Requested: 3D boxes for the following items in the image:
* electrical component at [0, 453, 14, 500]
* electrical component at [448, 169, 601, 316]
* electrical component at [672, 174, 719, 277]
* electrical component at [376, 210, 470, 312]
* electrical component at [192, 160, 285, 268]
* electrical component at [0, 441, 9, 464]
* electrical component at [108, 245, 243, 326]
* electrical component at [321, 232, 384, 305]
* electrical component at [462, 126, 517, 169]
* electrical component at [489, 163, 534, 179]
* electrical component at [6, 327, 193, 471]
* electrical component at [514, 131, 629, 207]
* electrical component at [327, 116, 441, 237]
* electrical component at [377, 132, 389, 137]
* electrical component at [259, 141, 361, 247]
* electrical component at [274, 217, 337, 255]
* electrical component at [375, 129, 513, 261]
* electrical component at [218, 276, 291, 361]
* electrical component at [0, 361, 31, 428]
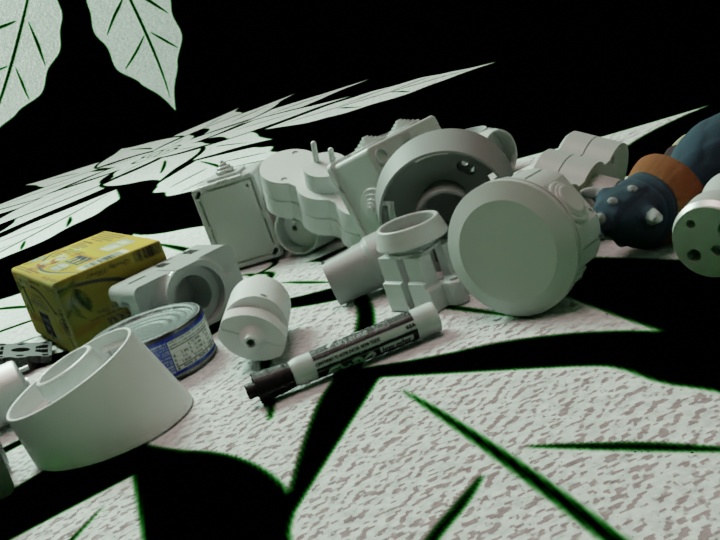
[{"bbox_3d":[-0.246,0.110,0.590,0.089,0.055,0.050,-25,55,-22],"label":"electrical component"},{"bbox_3d":[0.096,-0.018,0.625,0.080,0.080,0.051,-8,13,36],"label":"electrical component"},{"bbox_3d":[0.200,-0.025,0.589,0.045,0.045,0.055,-6,20,40],"label":"electrical component"},{"bbox_3d":[0.039,-0.006,0.696,0.048,0.055,0.066,-29,18,-34],"label":"electrical component"},{"bbox_3d":[-0.107,-0.056,0.976,0.062,0.096,0.061,-16,15,12],"label":"electrical component"},{"bbox_3d":[-0.260,0.116,0.648,0.081,0.043,0.043,-25,16,-23],"label":"electrical component"},{"bbox_3d":[-0.138,0.019,0.835,0.089,0.050,0.056,-29,17,-33],"label":"electrical component"},{"bbox_3d":[0.000,0.000,0.758,0.046,0.040,0.040,-25,15,1],"label":"electrical component"},{"bbox_3d":[0.091,-0.099,0.991,0.079,0.044,0.077,-29,18,-34],"label":"electrical component"},{"bbox_3d":[0.115,-0.054,0.798,0.055,0.045,0.045,-12,16,25],"label":"electrical component"},{"bbox_3d":[-0.162,0.082,0.658,0.099,0.064,0.099,-30,17,10],"label":"electrical component"},{"bbox_3d":[0.153,-0.047,0.718,0.074,0.052,0.138,19,33,27],"label":"electrical component"},{"bbox_3d":[0.036,-0.062,0.821,0.100,0.099,0.048,-32,6,-41],"label":"electrical component"},{"bbox_3d":[0.034,-0.078,0.941,0.042,0.081,0.064,-21,-8,-7],"label":"electrical component"},{"bbox_3d":[-0.027,-0.072,0.883,0.138,0.073,0.052,25,49,34],"label":"electrical component"},{"bbox_3d":[-0.025,-0.050,0.958,0.079,0.043,0.077,-11,17,29],"label":"electrical component"},{"bbox_3d":[0.060,-0.046,0.743,0.099,0.099,0.064,-16,21,10],"label":"electrical component"},{"bbox_3d":[-0.068,0.035,0.704,0.043,0.043,0.081,-18,15,4],"label":"electrical component"},{"bbox_3d":[-0.261,0.093,0.739,0.078,0.040,0.040,-24,16,-19],"label":"electrical component"}]
